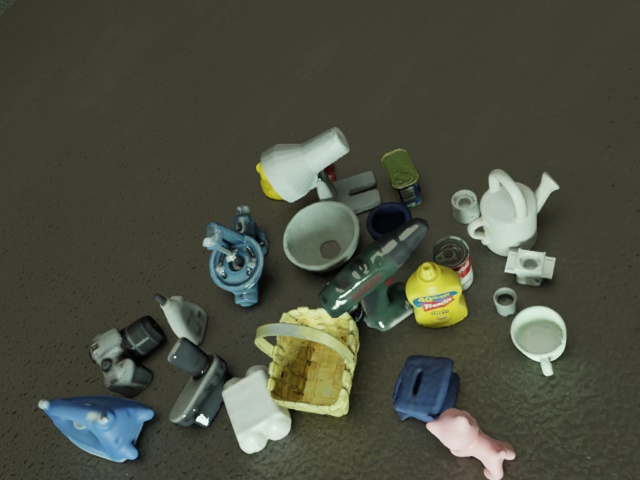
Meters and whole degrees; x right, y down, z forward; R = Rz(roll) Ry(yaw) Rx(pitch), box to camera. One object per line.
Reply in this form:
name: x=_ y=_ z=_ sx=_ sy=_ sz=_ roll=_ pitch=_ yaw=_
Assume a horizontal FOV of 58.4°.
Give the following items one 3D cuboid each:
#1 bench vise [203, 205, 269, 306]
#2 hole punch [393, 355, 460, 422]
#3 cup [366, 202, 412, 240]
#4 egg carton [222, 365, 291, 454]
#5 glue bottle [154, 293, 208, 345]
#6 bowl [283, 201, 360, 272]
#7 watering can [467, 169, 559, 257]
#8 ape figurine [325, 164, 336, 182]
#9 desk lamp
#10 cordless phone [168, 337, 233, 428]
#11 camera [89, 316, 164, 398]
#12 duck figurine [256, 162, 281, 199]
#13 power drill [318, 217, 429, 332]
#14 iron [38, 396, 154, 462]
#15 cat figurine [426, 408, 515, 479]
bench vise: x=-0.188 y=0.008 z=1.186 sx=0.121 sy=0.220 sz=0.207 roll=-23 pitch=54 yaw=5
hole punch: x=0.177 y=0.253 z=0.976 sx=0.100 sy=0.091 sz=0.109 roll=9 pitch=63 yaw=25
cup: x=0.155 y=-0.009 z=1.148 sx=0.092 sy=0.095 sz=0.117 roll=-39 pitch=54 yaw=-7
egg carton: x=-0.117 y=0.310 z=1.061 sx=0.107 sy=0.070 sz=0.150 roll=-31 pitch=54 yaw=0
glue bottle: x=-0.286 y=0.149 z=1.161 sx=0.037 sy=0.173 sz=0.078 roll=-3 pitch=58 yaw=19
bowl: x=0.011 y=0.004 z=1.205 sx=0.167 sy=0.075 sz=0.167 roll=-9 pitch=56 yaw=15
watering can: x=0.350 y=-0.064 z=1.050 sx=0.173 sy=0.194 sz=0.100 roll=-46 pitch=55 yaw=-11
ape figurine: x=-0.002 y=-0.172 z=1.312 sx=0.076 sy=0.092 sz=0.078 roll=17 pitch=66 yaw=29
desk lamp: x=0.003 y=-0.139 z=1.213 sx=0.203 sy=0.214 sz=0.118 roll=-19 pitch=54 yaw=8
cordless phone: x=-0.252 y=0.262 z=1.069 sx=0.093 sy=0.185 sz=0.148 roll=15 pitch=65 yaw=28
camera: x=-0.397 y=0.228 z=1.197 sx=0.137 sy=0.101 sz=0.142 roll=-36 pitch=54 yaw=-5
duck figurine: x=-0.108 y=-0.148 z=1.339 sx=0.104 sy=0.086 sz=0.077 roll=32 pitch=74 yaw=33
power drill: x=0.113 y=0.076 z=1.039 sx=0.229 sy=0.209 sz=0.075 roll=-35 pitch=54 yaw=-3
iron: x=-0.465 y=0.346 z=1.121 sx=0.257 sy=0.142 sz=0.119 roll=4 pitch=61 yaw=23
cat figurine: x=0.237 y=0.311 z=0.900 sx=0.127 sy=0.118 sz=0.067 roll=24 pitch=70 yaw=31
